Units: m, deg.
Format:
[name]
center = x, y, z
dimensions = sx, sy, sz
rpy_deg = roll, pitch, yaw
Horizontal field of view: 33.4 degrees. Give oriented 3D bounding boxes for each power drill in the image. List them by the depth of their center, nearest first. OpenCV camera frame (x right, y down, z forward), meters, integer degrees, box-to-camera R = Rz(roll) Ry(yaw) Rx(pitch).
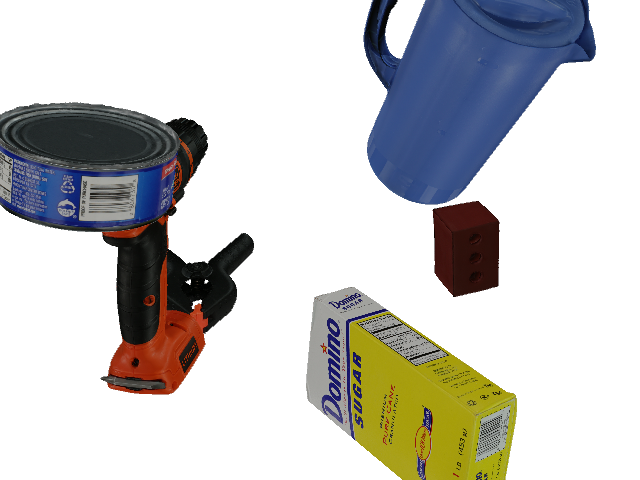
[power drill]
center = -0.126, 0.009, 0.824
dimensions = 0.057, 0.188, 0.184
rpy_deg = 3, 22, 13

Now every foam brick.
[foam brick]
center = 0.148, 0.007, 1.084
dimensions = 0.053, 0.078, 0.051
rpy_deg = -12, 29, -12

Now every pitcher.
[pitcher]
center = 0.118, -0.147, 0.959
dimensions = 0.144, 0.149, 0.243
rpy_deg = -7, -31, -24

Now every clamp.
[clamp]
center = -0.116, 0.038, 1.086
dimensions = 0.120, 0.039, 0.171
rpy_deg = -11, 34, -10

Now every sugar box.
[sugar box]
center = 0.057, 0.112, 0.752
dimensions = 0.048, 0.093, 0.176
rpy_deg = -14, 30, -36

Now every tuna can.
[tuna can]
center = -0.110, -0.035, 0.500
dimensions = 0.086, 0.034, 0.086
rpy_deg = 8, 23, -4
